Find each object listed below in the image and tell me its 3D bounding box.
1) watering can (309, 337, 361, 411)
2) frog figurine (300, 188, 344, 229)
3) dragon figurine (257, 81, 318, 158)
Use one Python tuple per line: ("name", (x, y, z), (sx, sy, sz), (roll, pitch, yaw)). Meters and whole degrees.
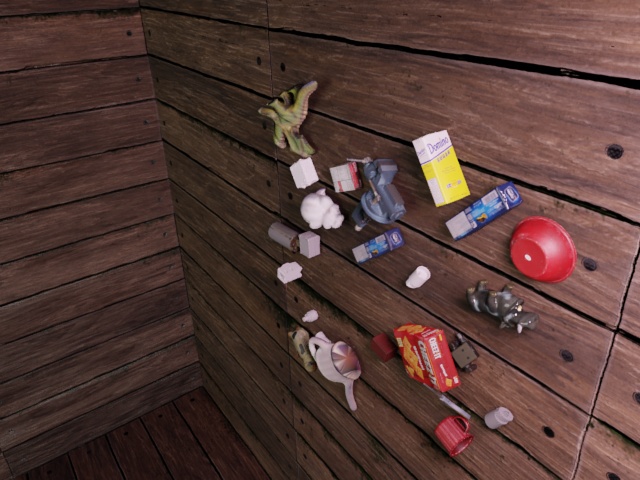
("watering can", (0.085, 0.519, 2.021), (0.348, 0.105, 0.221), (54, 147, 0))
("frog figurine", (0.005, -0.090, 1.786), (0.135, 0.122, 0.163), (-58, 44, 30))
("dragon figurine", (-0.078, -0.403, 1.794), (0.410, 0.124, 0.240), (5, 128, 59))
